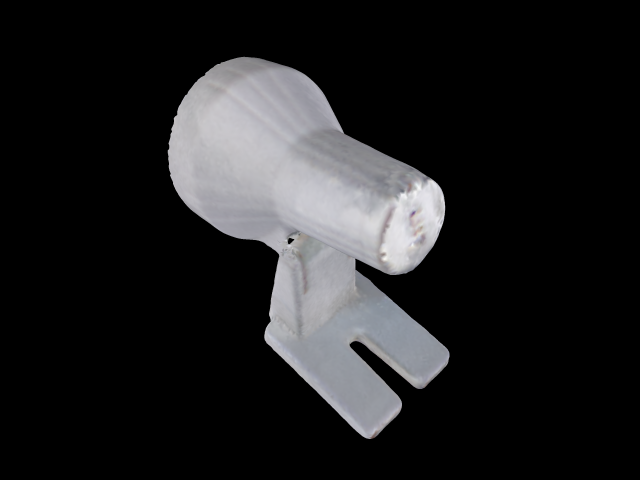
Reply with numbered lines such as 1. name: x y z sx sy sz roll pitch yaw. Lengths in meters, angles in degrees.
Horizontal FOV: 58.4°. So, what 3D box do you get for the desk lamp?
1. desk lamp: 0.004 0.001 0.400 0.118 0.214 0.202 -39 62 -24
